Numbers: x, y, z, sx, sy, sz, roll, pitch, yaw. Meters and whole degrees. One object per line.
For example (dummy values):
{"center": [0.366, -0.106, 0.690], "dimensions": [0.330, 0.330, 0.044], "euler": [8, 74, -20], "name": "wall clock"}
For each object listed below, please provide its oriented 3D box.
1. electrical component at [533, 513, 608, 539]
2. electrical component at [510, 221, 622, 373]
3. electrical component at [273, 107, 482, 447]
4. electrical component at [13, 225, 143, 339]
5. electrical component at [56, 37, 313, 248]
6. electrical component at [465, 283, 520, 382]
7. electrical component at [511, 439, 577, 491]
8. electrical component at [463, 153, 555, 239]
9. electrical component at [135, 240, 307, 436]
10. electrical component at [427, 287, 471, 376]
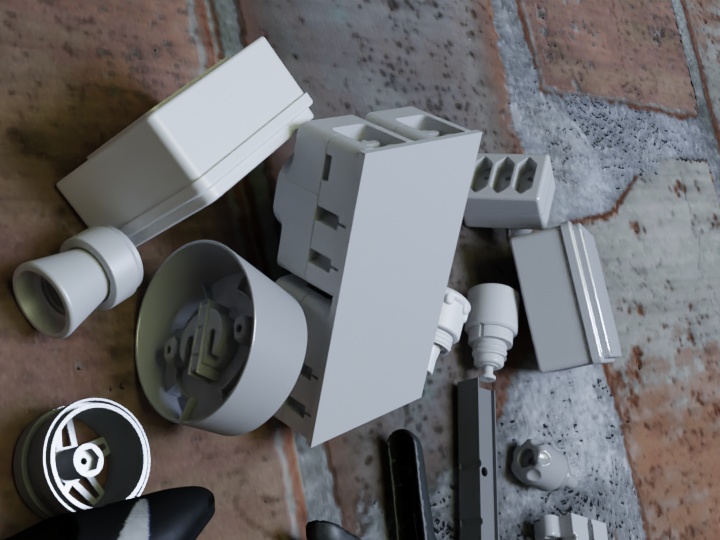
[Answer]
{"center": [0.162, 0.219, 0.813], "dimensions": [0.066, 0.048, 0.055], "euler": [24, 52, -37], "name": "electrical component"}
{"center": [0.163, 0.024, 0.848], "dimensions": [0.109, 0.056, 0.108], "euler": [13, 64, -71], "name": "electrical component"}
{"center": [0.000, 0.000, 0.656], "dimensions": [0.105, 0.060, 0.186], "euler": [-17, 126, -46], "name": "electrical component"}
{"center": [-0.151, 0.005, 0.579], "dimensions": [0.055, 0.045, 0.045], "euler": [-38, 103, -45], "name": "electrical component"}
{"center": [-0.099, -0.070, 0.612], "dimensions": [0.056, 0.109, 0.108], "euler": [54, 46, -12], "name": "electrical component"}
{"center": [0.099, 0.046, 0.816], "dimensions": [0.040, 0.040, 0.078], "euler": [27, 59, -36], "name": "electrical component"}
{"center": [0.146, 0.154, 0.828], "dimensions": [0.061, 0.035, 0.035], "euler": [32, 56, -37], "name": "electrical component"}
{"center": [0.120, -0.051, 0.859], "dimensions": [0.076, 0.066, 0.047], "euler": [66, 35, -49], "name": "electrical component"}
{"center": [-0.080, 0.041, 0.601], "dimensions": [0.064, 0.099, 0.099], "euler": [32, 55, -40], "name": "electrical component"}
{"center": [0.050, 0.044, 0.766], "dimensions": [0.048, 0.048, 0.062], "euler": [32, 62, -33], "name": "electrical component"}
